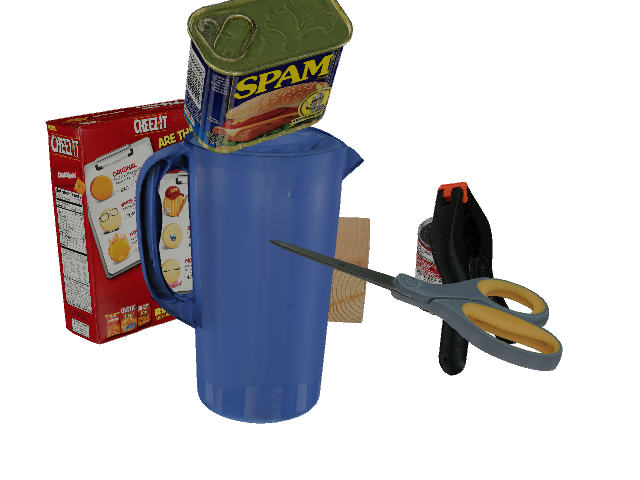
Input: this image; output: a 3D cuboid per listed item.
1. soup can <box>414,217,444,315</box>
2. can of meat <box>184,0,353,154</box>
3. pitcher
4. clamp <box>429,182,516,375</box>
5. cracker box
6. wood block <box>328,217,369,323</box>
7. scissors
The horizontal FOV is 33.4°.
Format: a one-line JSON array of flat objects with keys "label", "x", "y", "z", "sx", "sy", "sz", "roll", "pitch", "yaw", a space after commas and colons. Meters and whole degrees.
[{"label": "soup can", "x": 0.146, "y": 0.031, "z": 1.269, "sx": 0.068, "sy": 0.102, "sz": 0.068, "roll": 0, "pitch": 38, "yaw": 0}, {"label": "can of meat", "x": -0.037, "y": -0.109, "z": 0.691, "sx": 0.102, "sy": 0.057, "sz": 0.084, "roll": -20, "pitch": -27, "yaw": -23}, {"label": "pitcher", "x": -0.060, "y": 0.026, "z": 0.899, "sx": 0.149, "sy": 0.243, "sz": 0.144, "roll": 11, "pitch": 19, "yaw": 25}, {"label": "clamp", "x": 0.130, "y": 0.036, "z": 0.971, "sx": 0.039, "sy": 0.171, "sz": 0.120, "roll": -11, "pitch": 12, "yaw": 35}, {"label": "cracker box", "x": -0.180, "y": -0.023, "z": 1.062, "sx": 0.072, "sy": 0.214, "sz": 0.163, "roll": 14, "pitch": 22, "yaw": 43}, {"label": "wood block", "x": 0.028, "y": 0.041, "z": 1.651, "sx": 0.091, "sy": 0.090, "sz": 0.206, "roll": 3, "pitch": 23, "yaw": 4}, {"label": "scissors", "x": 0.072, "y": 0.029, "z": 0.721, "sx": 0.202, "sy": 0.016, "sz": 0.096, "roll": 27, "pitch": 29, "yaw": 15}]
